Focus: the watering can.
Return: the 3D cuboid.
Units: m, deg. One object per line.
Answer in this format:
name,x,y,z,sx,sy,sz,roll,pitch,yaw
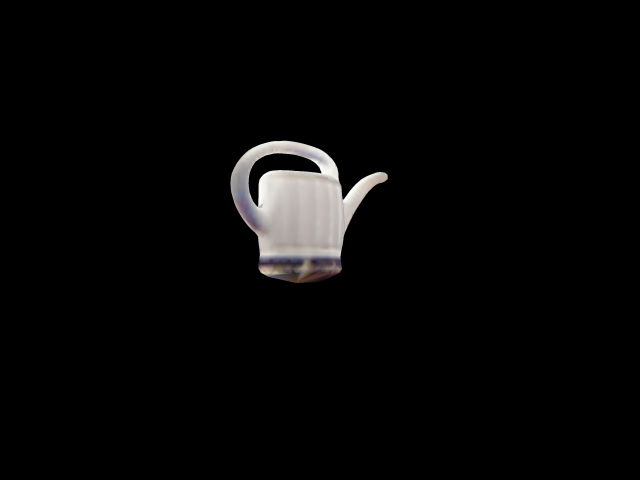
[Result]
watering can,0.003,-0.043,0.850,0.347,0.225,0.103,4,-7,-43
